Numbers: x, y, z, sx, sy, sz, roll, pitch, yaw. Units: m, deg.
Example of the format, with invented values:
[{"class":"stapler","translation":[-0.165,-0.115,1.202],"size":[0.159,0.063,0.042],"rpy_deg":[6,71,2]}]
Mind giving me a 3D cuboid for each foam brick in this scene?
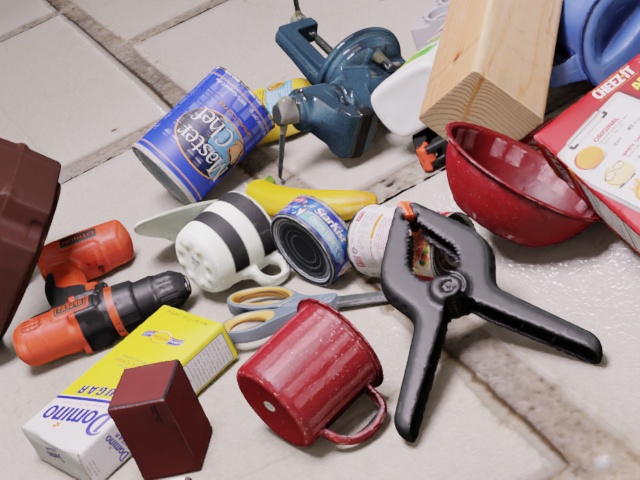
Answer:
[{"class":"foam brick","translation":[-0.127,0.145,0.859],"size":[0.053,0.078,0.051],"rpy_deg":[-12,29,14]}]

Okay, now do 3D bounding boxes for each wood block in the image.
[{"class":"wood block","translation":[0.177,-0.190,1.086],"size":[0.091,0.090,0.206],"rpy_deg":[-39,25,47]}]

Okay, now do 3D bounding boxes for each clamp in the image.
[{"class":"clamp","translation":[0.148,-0.136,1.197],"size":[0.171,0.039,0.120],"rpy_deg":[-41,24,-31]},{"class":"clamp","translation":[0.097,0.053,0.843],"size":[0.164,0.036,0.210],"rpy_deg":[-28,51,-6]}]

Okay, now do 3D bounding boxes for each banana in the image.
[{"class":"banana","translation":[-0.024,-0.046,1.159],"size":[0.069,0.037,0.198],"rpy_deg":[-38,32,-27]}]

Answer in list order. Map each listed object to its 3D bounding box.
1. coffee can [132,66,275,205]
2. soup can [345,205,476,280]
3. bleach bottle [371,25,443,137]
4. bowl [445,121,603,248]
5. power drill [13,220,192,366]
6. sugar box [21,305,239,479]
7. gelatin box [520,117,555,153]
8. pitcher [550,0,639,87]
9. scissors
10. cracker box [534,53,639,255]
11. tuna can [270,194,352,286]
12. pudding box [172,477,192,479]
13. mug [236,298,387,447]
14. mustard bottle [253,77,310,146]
[{"class":"coffee can","translation":[-0.138,-0.122,1.266],"size":[0.140,0.102,0.103],"rpy_deg":[-46,33,-10]},{"class":"soup can","translation":[0.082,0.004,0.966],"size":[0.102,0.068,0.068],"rpy_deg":[7,40,43]},{"class":"bleach bottle","translation":[0.149,-0.214,1.227],"size":[0.103,0.068,0.250],"rpy_deg":[-31,15,39]},{"class":"bowl","translation":[0.170,-0.041,0.945],"size":[0.055,0.162,0.162],"rpy_deg":[-62,11,22]},{"class":"power drill","translation":[-0.230,0.046,1.123],"size":[0.184,0.057,0.188],"rpy_deg":[-20,27,-3]},{"class":"sugar box","translation":[-0.166,0.132,0.941],"size":[0.094,0.048,0.176],"rpy_deg":[11,41,45]},{"class":"gelatin box","translation":[0.229,-0.085,1.058],"size":[0.089,0.030,0.073],"rpy_deg":[-35,31,-23]},{"class":"pitcher","translation":[0.291,-0.244,1.195],"size":[0.149,0.145,0.243],"rpy_deg":[12,17,-19]},{"class":"scissors","translation":[-0.007,0.067,0.968],"size":[0.202,0.016,0.096],"rpy_deg":[0,28,32]},{"class":"cracker box","translation":[0.300,-0.060,0.842],"size":[0.164,0.072,0.214],"rpy_deg":[-38,43,3]},{"class":"tuna can","translation":[-0.007,0.001,1.014],"size":[0.033,0.086,0.086],"rpy_deg":[-40,33,-28]},{"class":"pudding box","translation":[-0.141,0.225,0.771],"size":[0.113,0.039,0.090],"rpy_deg":[-19,29,9]},{"class":"mug","translation":[-0.002,0.113,0.829],"size":[0.117,0.093,0.081],"rpy_deg":[39,65,19]},{"class":"mustard bottle","translation":[-0.060,-0.163,1.365],"size":[0.192,0.058,0.096],"rpy_deg":[-17,33,9]}]
